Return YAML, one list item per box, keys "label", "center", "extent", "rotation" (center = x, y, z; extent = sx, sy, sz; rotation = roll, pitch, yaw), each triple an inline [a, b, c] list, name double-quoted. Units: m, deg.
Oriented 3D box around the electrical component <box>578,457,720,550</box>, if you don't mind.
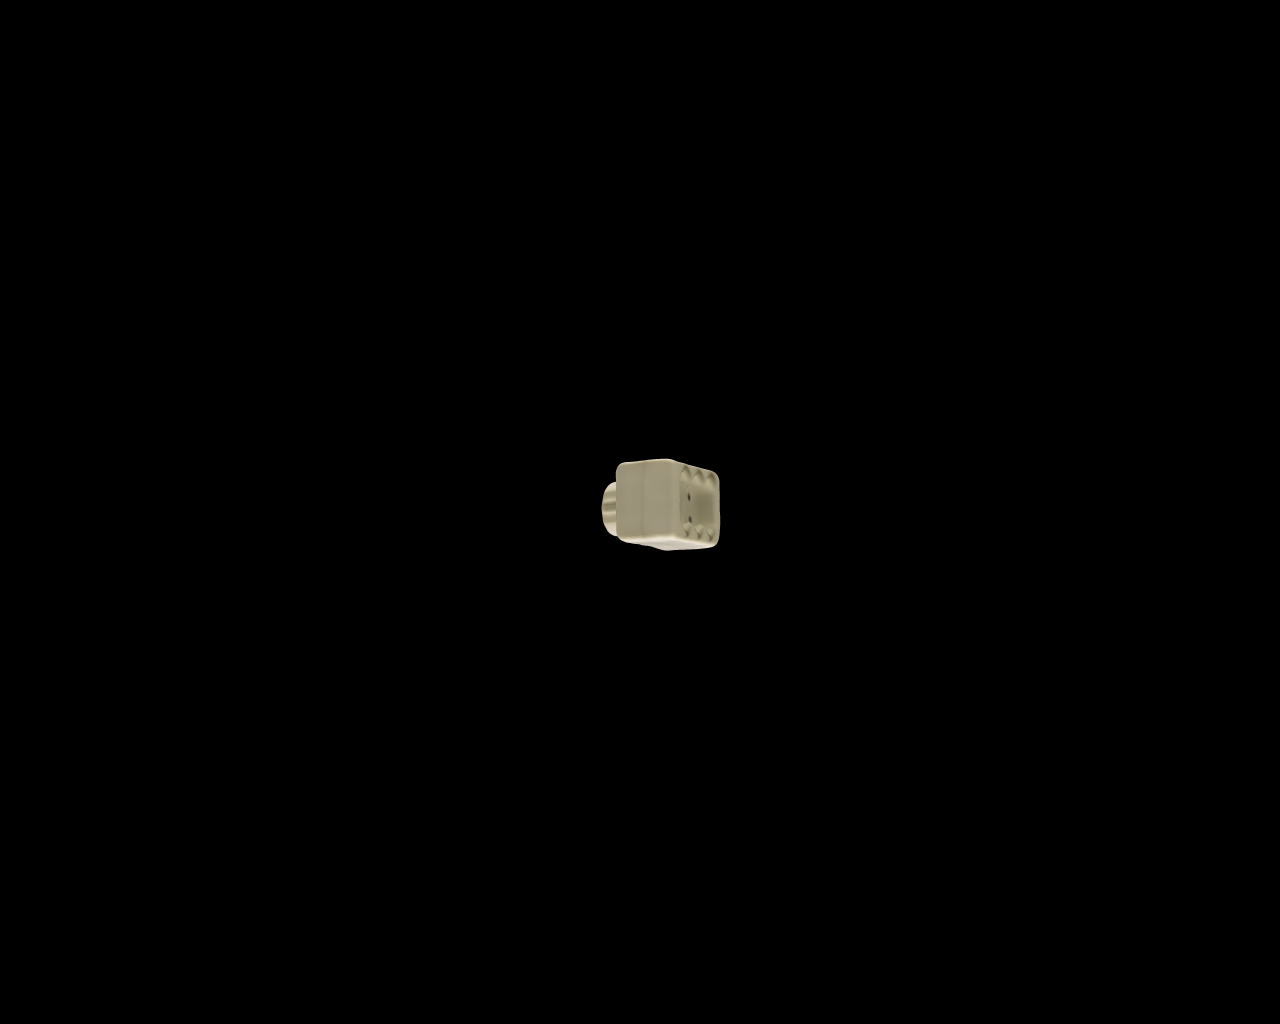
- label: "electrical component"
  center: [0.001, -0.003, 0.650]
  extent: [0.077, 0.047, 0.066]
  rotation: [-4, -8, 28]
